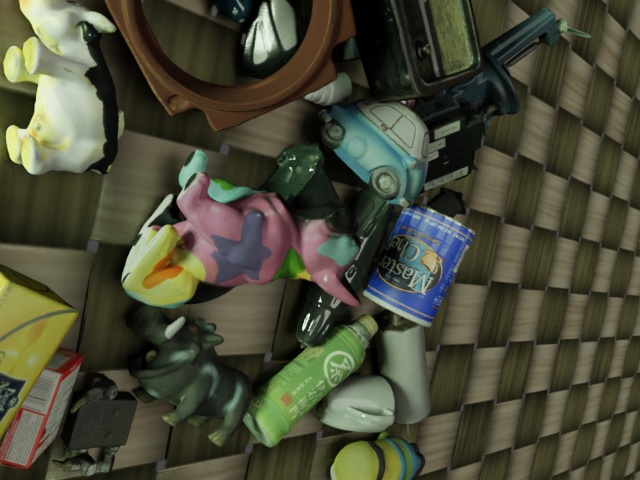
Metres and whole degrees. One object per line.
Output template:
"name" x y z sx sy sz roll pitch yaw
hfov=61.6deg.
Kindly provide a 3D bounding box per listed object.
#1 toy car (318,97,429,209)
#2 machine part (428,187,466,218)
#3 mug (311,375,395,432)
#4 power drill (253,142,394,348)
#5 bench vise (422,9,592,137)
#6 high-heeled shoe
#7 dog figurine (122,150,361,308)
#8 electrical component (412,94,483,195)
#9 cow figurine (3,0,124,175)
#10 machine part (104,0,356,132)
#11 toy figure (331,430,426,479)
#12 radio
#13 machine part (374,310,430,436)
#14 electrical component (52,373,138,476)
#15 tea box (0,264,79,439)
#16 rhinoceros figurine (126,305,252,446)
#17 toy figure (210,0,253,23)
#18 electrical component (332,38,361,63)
"toy car" 0.079 -0.122 0.663 0.161 0.109 0.103 45 104 0
"machine part" 0.183 -0.024 0.864 0.139 0.039 0.084 -47 118 -21
"mug" 0.047 0.237 0.762 0.107 0.110 0.080 10 97 -28
"power drill" -0.001 -0.002 0.678 0.207 0.086 0.232 49 67 -33
"bench vise" 0.255 -0.263 0.789 0.241 0.129 0.223 -35 135 6
"high-heeled shoe" -0.060 -0.305 0.584 0.145 0.086 0.248 -23 98 -1
"dog figurine" -0.064 0.020 0.553 0.219 0.109 0.191 32 100 -22
"electrical component" 0.165 -0.136 0.755 0.115 0.058 0.134 -22 143 -6
"cow figurine" -0.213 -0.141 0.466 0.098 0.068 0.167 -4 105 -46
"machine part" -0.081 -0.218 0.495 0.201 0.087 0.201 -23 119 -1
"toy figure" 0.093 0.348 0.840 0.180 0.082 0.089 6 99 -40
"radio" 0.092 -0.271 0.581 0.131 0.073 0.229 -33 112 -33
"machine part" 0.129 0.196 0.839 0.079 0.079 0.243 -23 113 -36
"electrical component" -0.227 0.188 0.544 0.078 0.045 0.102 24 83 -40
"tea box" -0.286 0.108 0.440 0.068 0.098 0.169 40 71 -40
"rhinoceros figurine" -0.141 0.145 0.591 0.112 0.073 0.190 -51 128 -19
"toy figure" -0.104 -0.295 0.529 0.058 0.064 0.154 -47 129 -32
"electrical component" 0.040 -0.245 0.658 0.119 0.075 0.047 -13 107 -19
